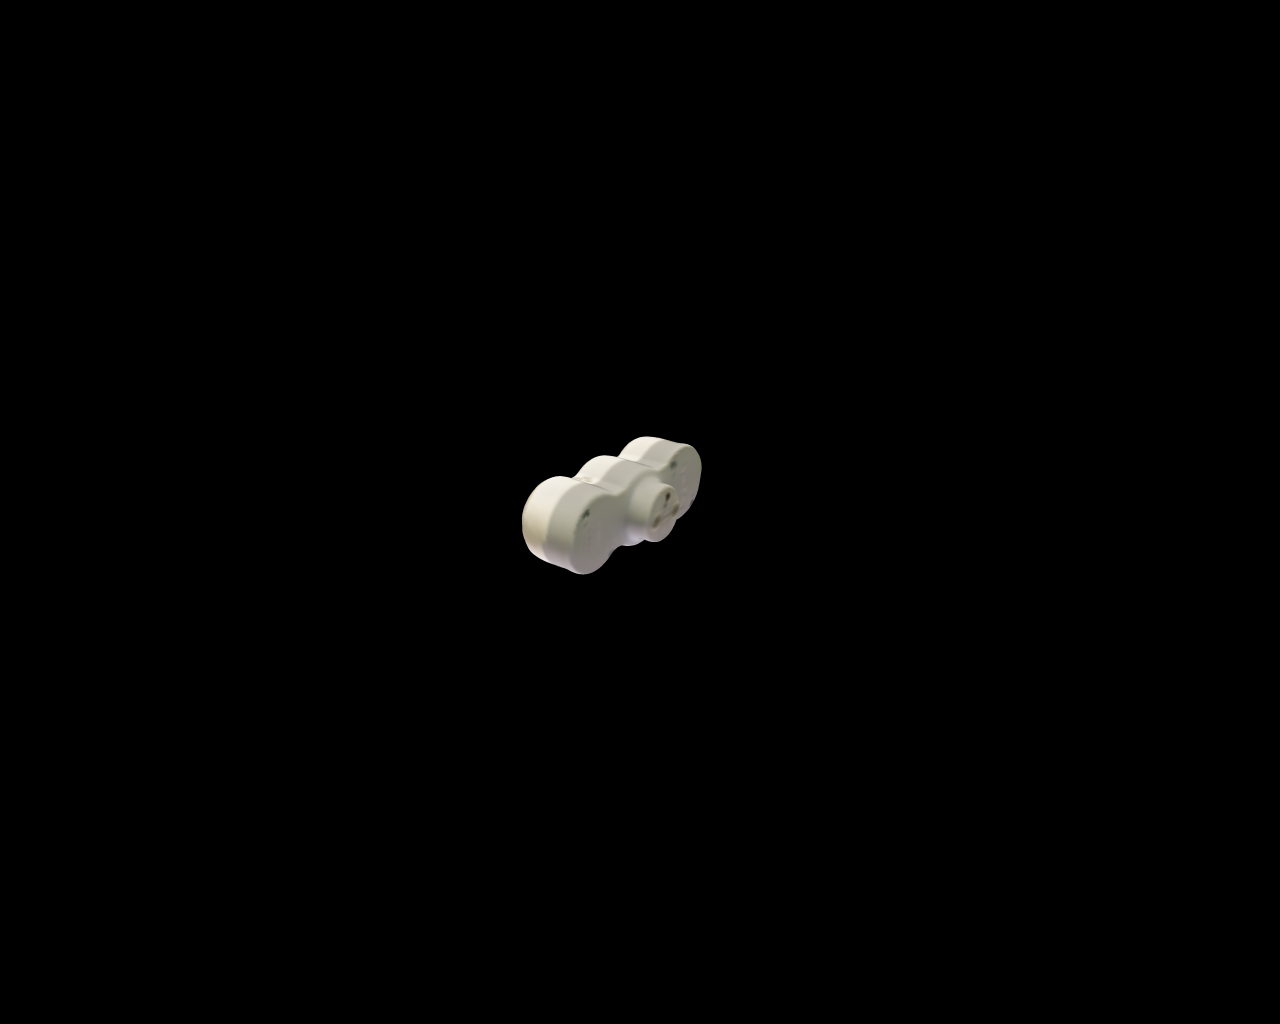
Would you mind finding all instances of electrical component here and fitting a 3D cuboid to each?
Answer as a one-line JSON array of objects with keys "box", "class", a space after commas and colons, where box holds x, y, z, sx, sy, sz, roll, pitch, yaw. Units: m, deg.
[{"box": [0.001, -0.003, 0.650, 0.074, 0.052, 0.138, 17, 29, 32], "class": "electrical component"}]
